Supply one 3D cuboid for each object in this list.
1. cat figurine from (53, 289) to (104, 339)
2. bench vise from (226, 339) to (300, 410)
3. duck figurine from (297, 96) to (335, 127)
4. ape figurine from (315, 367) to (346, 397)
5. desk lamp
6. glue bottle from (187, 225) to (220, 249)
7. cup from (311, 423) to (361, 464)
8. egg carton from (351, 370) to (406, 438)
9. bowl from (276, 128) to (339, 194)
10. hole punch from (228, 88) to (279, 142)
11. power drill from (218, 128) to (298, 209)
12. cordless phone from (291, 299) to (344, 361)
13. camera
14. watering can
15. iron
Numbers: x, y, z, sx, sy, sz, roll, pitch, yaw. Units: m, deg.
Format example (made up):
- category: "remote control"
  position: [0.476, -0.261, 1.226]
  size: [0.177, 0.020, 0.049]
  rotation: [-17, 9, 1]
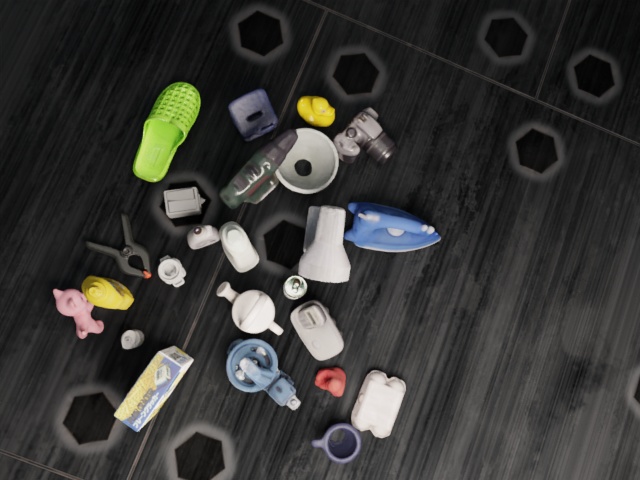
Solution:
- category: "cat figurine"
  position: [-0.563, 0.165, 1.327]
  size: [0.067, 0.117, 0.128]
  rotation: [-23, 86, -9]
- category: "bench vise"
  position: [-0.122, 0.303, 1.309]
  size: [0.207, 0.219, 0.121]
  rotation: [25, 81, -3]
- category: "duck figurine"
  position: [-0.007, -0.341, 1.470]
  size: [0.104, 0.086, 0.077]
  rotation: [27, 81, -2]
- category: "ape figurine"
  position: [0.031, 0.346, 1.387]
  size: [0.076, 0.092, 0.078]
  rotation: [-29, 87, -9]
- category: "desk lamp"
  position: [0.013, 0.005, 1.365]
  size: [0.118, 0.213, 0.203]
  rotation: [7, 82, -5]
- category: "glue bottle"
  position: [-0.280, -0.013, 1.353]
  size: [0.078, 0.173, 0.037]
  rotation: [-19, 85, -8]
- category: "cup"
  position: [0.034, 0.478, 1.369]
  size: [0.118, 0.095, 0.092]
  rotation: [0, 83, -6]
- category: "egg carton"
  position: [0.142, 0.401, 1.404]
  size: [0.107, 0.069, 0.150]
  rotation: [21, 81, -4]
- category: "bowl"
  position: [-0.039, -0.194, 1.454]
  size: [0.167, 0.074, 0.167]
  rotation: [1, 83, -6]
- category: "hole punch"
  position: [-0.166, -0.315, 1.446]
  size: [0.109, 0.091, 0.101]
  rotation: [-29, 87, -9]
- category: "power drill"
  position: [-0.145, -0.161, 1.370]
  size: [0.075, 0.208, 0.230]
  rotation: [44, 80, 1]
- category: "cordless phone"
  position: [0.001, 0.212, 1.352]
  size: [0.094, 0.185, 0.147]
  rotation: [-34, 88, -9]
- category: "camera"
  position: [0.123, -0.252, 1.467]
  size: [0.137, 0.100, 0.143]
  rotation: [43, 80, 0]
- category: "watering can"
  position: [-0.162, 0.164, 1.335]
  size: [0.173, 0.194, 0.101]
  rotation: [15, 81, -4]
- category: "iron"
  position: [0.196, -0.034, 1.427]
  size: [0.258, 0.141, 0.119]
  rotation: [8, 82, -5]
